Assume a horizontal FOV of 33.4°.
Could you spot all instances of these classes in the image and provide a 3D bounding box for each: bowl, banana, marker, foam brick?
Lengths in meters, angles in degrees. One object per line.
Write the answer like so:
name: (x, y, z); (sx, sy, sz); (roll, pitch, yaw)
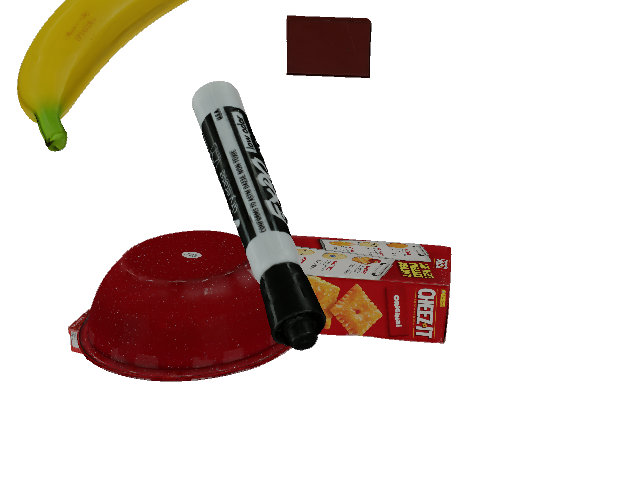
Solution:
bowl: (-0.088, 0.035, 0.733); (0.162, 0.055, 0.162); (-2, 22, 1)
banana: (-0.095, -0.120, 0.563); (0.070, 0.197, 0.037); (30, -28, 18)
marker: (-0.023, -0.011, 0.380); (0.020, 0.121, 0.020); (-14, -38, -11)
foam brick: (0.007, -0.178, 0.980); (0.078, 0.051, 0.053); (2, 16, -1)

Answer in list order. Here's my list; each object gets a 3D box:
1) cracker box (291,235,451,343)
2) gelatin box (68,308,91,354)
cracker box: (0.030, 0.050, 1.142); (0.214, 0.072, 0.164); (4, 14, 7)
gelatin box: (-0.180, 0.077, 0.999); (0.073, 0.030, 0.089); (11, 31, 21)
